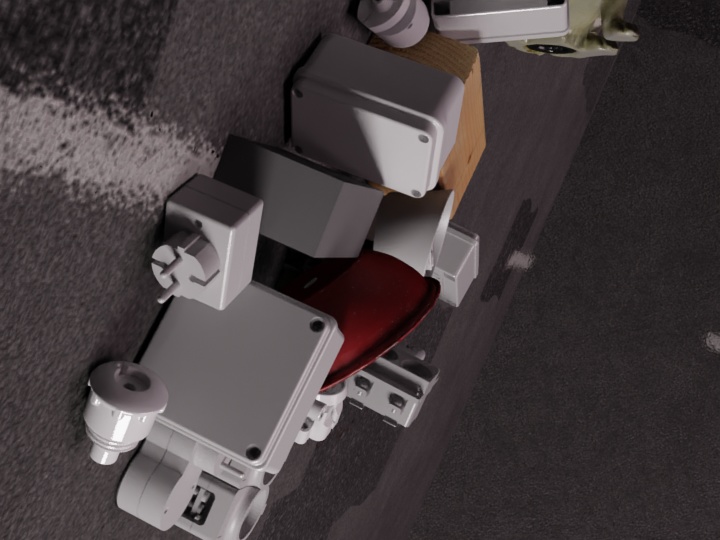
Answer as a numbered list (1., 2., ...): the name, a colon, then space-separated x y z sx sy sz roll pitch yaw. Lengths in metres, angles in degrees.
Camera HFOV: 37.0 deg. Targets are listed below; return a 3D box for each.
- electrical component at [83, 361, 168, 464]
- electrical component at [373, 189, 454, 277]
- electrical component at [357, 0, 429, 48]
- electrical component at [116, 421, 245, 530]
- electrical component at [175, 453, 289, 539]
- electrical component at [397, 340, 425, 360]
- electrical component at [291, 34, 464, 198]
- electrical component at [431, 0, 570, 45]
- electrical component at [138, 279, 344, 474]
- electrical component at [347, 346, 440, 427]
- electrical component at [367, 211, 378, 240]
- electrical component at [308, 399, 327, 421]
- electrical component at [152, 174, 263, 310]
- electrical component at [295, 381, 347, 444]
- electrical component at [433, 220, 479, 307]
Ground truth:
1. electrical component: -0.147 0.090 0.651 0.062 0.048 0.048 -64 169 26
2. electrical component: 0.049 -0.023 0.938 0.099 0.064 0.099 5 90 -74
3. electrical component: 0.024 -0.197 0.815 0.043 0.043 0.081 -68 166 7
4. electrical component: -0.112 0.125 0.779 0.138 0.074 0.052 -64 167 -8
5. electrical component: -0.097 0.146 0.900 0.150 0.062 0.089 -67 167 2
6. electrical component: 0.020 0.099 1.212 0.050 0.089 0.056 -69 167 11
7. electrical component: 0.010 -0.109 0.766 0.078 0.113 0.057 94 21 -55
8. electrical component: 0.112 -0.244 0.870 0.056 0.109 0.108 52 37 -72
9. electrical component: -0.082 0.064 0.711 0.108 0.109 0.056 -64 166 -10
10. electrical component: 0.014 0.110 1.138 0.063 0.121 0.079 -68 167 19
11. electrical component: 0.034 -0.046 1.090 0.089 0.056 0.050 -61 166 -23
12. electrical component: -0.061 0.118 0.989 0.043 0.062 0.043 -60 165 -26
13. electrical component: -0.100 -0.008 0.652 0.076 0.047 0.065 -51 160 -50
14. electrical component: -0.045 0.129 1.084 0.078 0.058 0.057 -47 160 -54
15. electrical component: 0.071 -0.019 1.168 0.056 0.109 0.108 -60 166 -14
